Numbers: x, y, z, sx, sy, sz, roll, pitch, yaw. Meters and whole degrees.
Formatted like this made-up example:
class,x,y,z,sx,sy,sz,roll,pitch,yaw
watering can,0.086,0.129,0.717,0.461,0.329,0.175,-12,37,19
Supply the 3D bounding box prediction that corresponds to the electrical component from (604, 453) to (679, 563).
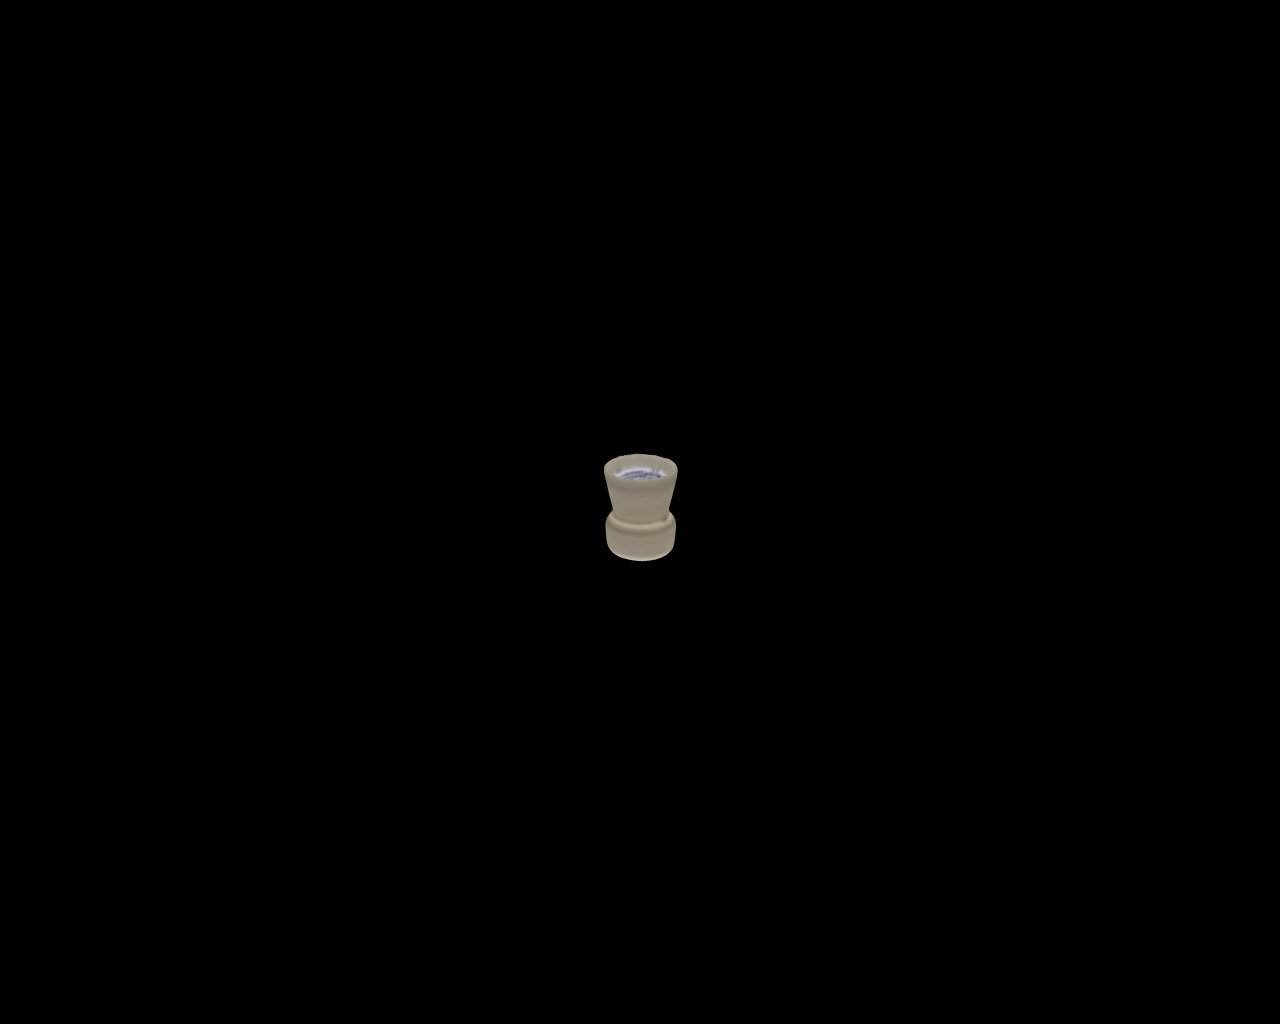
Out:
class,x,y,z,sx,sy,sz,roll,pitch,yaw
electrical component,0.001,-0.003,0.650,0.045,0.055,0.045,0,25,0
